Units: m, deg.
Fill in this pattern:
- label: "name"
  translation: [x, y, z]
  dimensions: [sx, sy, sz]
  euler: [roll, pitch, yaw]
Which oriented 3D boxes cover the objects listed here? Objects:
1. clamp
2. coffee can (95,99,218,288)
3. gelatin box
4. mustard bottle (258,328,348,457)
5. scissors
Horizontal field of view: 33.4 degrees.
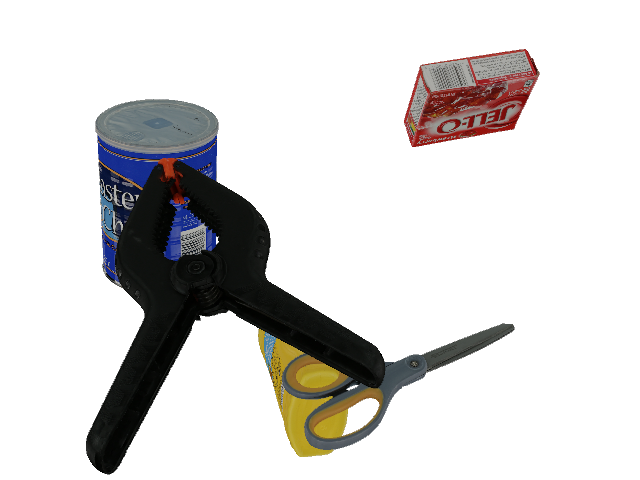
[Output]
- label: "clamp"
  translation: [-0.058, 0.028, 0.625]
  dimensions: [0.164, 0.210, 0.036]
  euler: [-11, -41, -2]
- label: "coffee can"
  translation: [-0.140, -0.039, 0.927]
  dimensions: [0.103, 0.140, 0.103]
  euler: [3, 29, -2]
- label: "gelatin box"
  translation: [0.114, -0.108, 0.817]
  dimensions: [0.089, 0.030, 0.073]
  euler: [-10, -26, -12]
- label: "mustard bottle"
  translation: [-0.023, 0.116, 1.033]
  dimensions: [0.058, 0.096, 0.192]
  euler: [-5, 28, -12]
- label: "scissors"
  translation: [0.054, 0.093, 0.843]
  dimensions: [0.201, 0.016, 0.096]
  euler: [-33, 54, -31]
